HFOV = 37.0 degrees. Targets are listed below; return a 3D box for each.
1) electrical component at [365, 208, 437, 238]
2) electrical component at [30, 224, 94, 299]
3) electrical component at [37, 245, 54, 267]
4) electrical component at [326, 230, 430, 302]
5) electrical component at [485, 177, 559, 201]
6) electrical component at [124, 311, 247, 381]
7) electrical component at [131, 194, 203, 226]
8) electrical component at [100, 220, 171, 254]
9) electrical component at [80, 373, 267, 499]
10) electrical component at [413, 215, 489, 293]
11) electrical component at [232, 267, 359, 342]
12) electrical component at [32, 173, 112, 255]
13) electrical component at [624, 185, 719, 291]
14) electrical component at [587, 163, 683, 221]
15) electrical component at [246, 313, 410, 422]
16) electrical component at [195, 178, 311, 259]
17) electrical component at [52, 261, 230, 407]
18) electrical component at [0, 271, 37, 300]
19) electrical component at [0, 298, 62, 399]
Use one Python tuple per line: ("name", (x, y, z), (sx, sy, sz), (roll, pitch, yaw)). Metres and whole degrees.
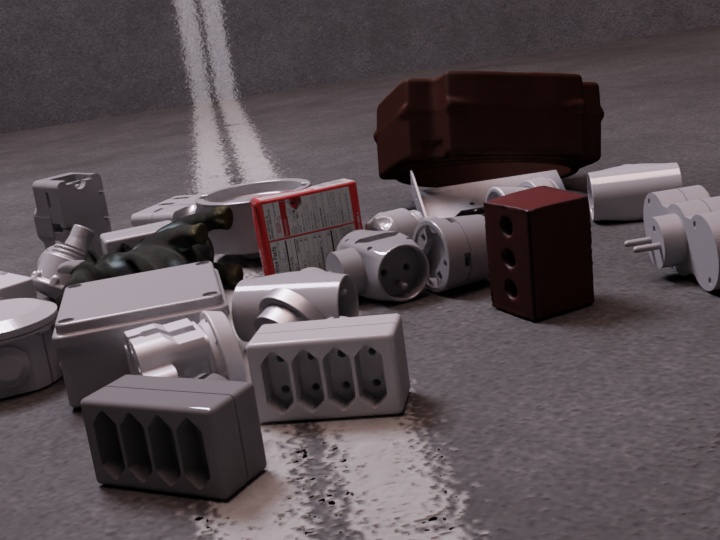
("electrical component", (0.039, -0.032, 0.916), (0.062, 0.043, 0.043), (-15, 16, -28))
("electrical component", (-0.236, -0.006, 0.872), (0.048, 0.062, 0.048), (20, -11, 4))
("electrical component", (-0.252, 0.005, 0.932), (0.043, 0.043, 0.081), (-14, 16, -22))
("electrical component", (0.000, 0.000, 0.814), (0.079, 0.043, 0.077), (-15, 16, -23))
("electrical component", (0.145, -0.056, 0.949), (0.055, 0.045, 0.045), (-13, 15, -19))
("electrical component", (-0.101, 0.056, 0.627), (0.057, 0.058, 0.078), (-16, 16, -18))
("electrical component", (-0.173, -0.042, 1.054), (0.056, 0.050, 0.089), (-2, 16, 23))
("electrical component", (-0.200, -0.017, 0.979), (0.066, 0.047, 0.077), (-13, 16, -17))
("electrical component", (-0.085, 0.077, 0.558), (0.083, 0.047, 0.076), (0, 16, 29))
("electrical component", (0.073, -0.014, 0.810), (0.047, 0.055, 0.055), (-11, 14, -25))
("electrical component", (-0.038, 0.022, 0.750), (0.077, 0.044, 0.079), (-3, 15, 19))
("electrical component", (-0.283, -0.048, 1.059), (0.056, 0.089, 0.050), (7, 20, 44))
("electrical component", (0.225, -0.022, 0.757), (0.074, 0.052, 0.138), (-9, 14, -3))
("electrical component", (0.243, -0.073, 0.963), (0.077, 0.043, 0.079), (-6, 15, 7))
("electrical component", (-0.014, 0.050, 0.623), (0.083, 0.047, 0.075), (-5, 15, 11))
("electrical component", (-0.095, -0.044, 1.002), (0.108, 0.060, 0.108), (-8, 14, 2))
("electrical component", (-0.141, 0.040, 0.713), (0.109, 0.056, 0.108), (-11, 15, -9))
("electrical component", (-0.307, 0.035, 0.839), (0.100, 0.048, 0.100), (8, 22, 45))
("electrical component", (-0.242, 0.052, 0.730), (0.080, 0.051, 0.080), (-7, 15, 2))
